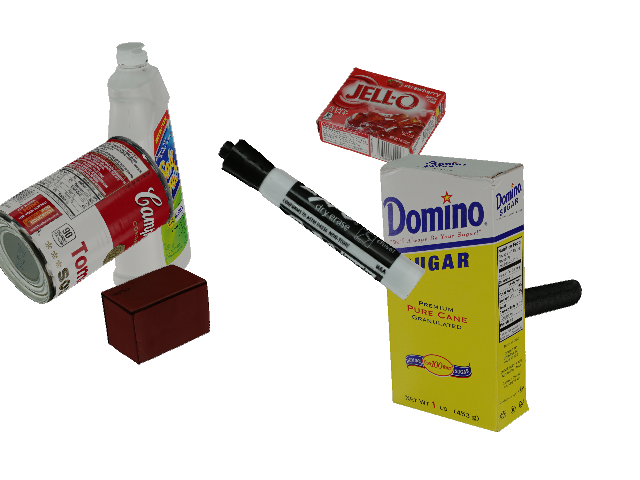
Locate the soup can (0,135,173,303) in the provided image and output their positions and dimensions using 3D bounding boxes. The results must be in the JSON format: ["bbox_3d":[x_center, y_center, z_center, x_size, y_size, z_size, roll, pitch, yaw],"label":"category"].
[{"bbox_3d":[-0.154,-0.014,0.684,0.102,0.068,0.069,-38,23,-33],"label":"soup can"}]

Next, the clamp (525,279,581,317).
[{"bbox_3d":[0.134,0.063,1.024,0.165,0.036,0.209,19,32,33],"label":"clamp"}]

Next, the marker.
[{"bbox_3d":[-0.001,-0.012,0.541,0.121,0.020,0.020,36,4,6],"label":"marker"}]

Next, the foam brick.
[{"bbox_3d":[-0.142,0.062,0.925,0.078,0.051,0.053,-23,31,-35],"label":"foam brick"}]

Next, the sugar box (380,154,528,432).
[{"bbox_3d":[0.090,0.033,0.725,0.094,0.176,0.048,9,22,41],"label":"sugar box"}]

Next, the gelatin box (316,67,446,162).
[{"bbox_3d":[0.052,-0.106,0.909,0.089,0.073,0.030,20,-35,21],"label":"gelatin box"}]

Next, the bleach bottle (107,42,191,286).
[{"bbox_3d":[-0.187,-0.079,1.118,0.068,0.251,0.102,4,26,15],"label":"bleach bottle"}]
